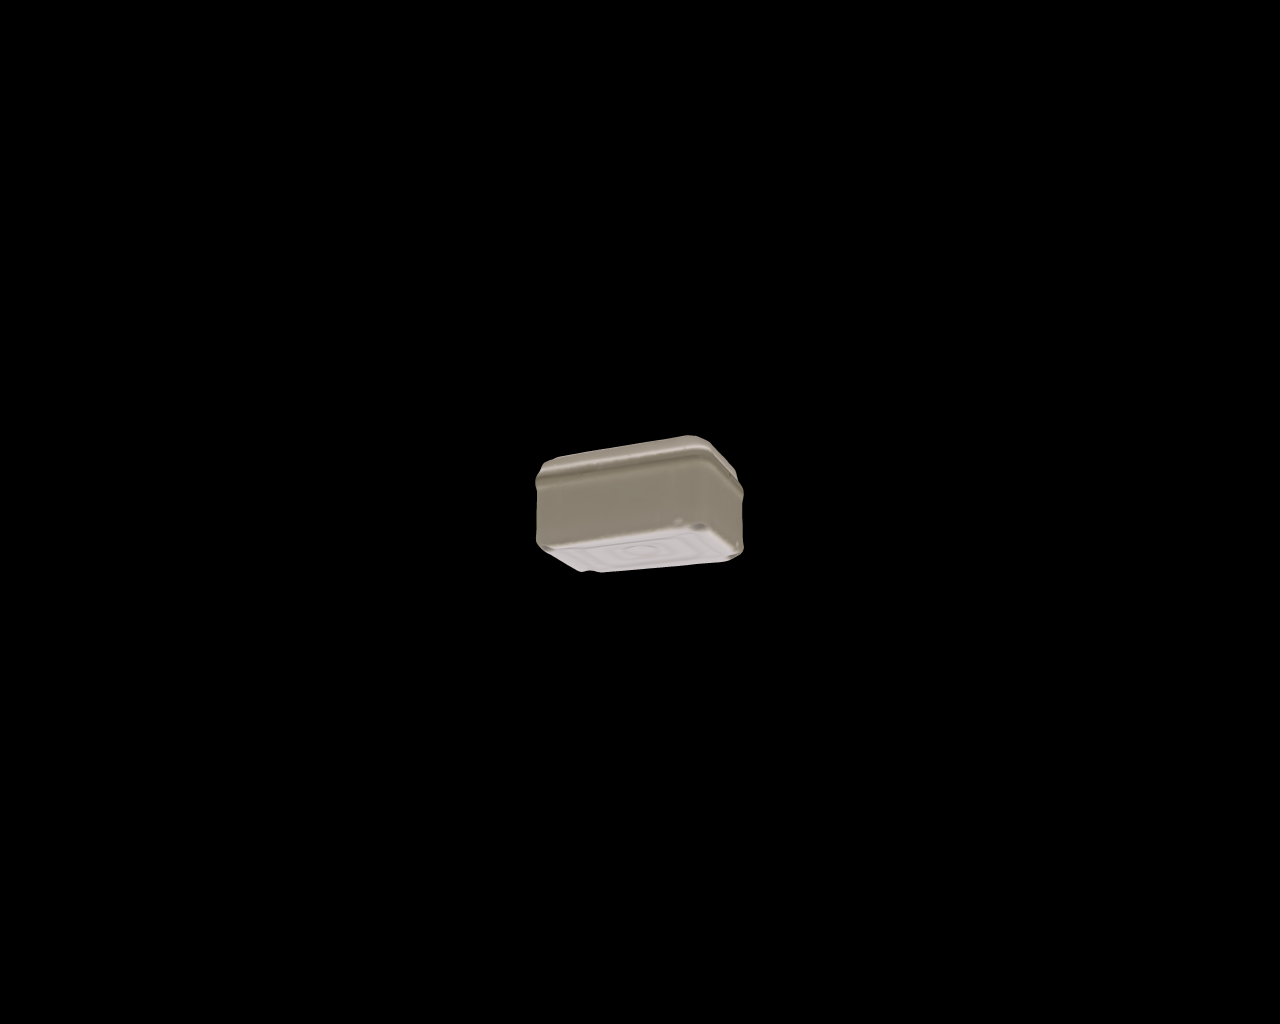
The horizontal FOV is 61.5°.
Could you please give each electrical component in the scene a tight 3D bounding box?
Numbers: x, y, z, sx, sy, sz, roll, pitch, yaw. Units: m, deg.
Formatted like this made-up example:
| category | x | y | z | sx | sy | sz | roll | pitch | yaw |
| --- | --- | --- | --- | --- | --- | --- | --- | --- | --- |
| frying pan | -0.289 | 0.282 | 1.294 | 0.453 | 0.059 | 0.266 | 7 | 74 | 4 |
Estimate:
| category | x | y | z | sx | sy | sz | roll | pitch | yaw |
| --- | --- | --- | --- | --- | --- | --- | --- | --- | --- |
| electrical component | 0.001 | -0.003 | 0.650 | 0.113 | 0.057 | 0.078 | -7 | -19 | 20 |
